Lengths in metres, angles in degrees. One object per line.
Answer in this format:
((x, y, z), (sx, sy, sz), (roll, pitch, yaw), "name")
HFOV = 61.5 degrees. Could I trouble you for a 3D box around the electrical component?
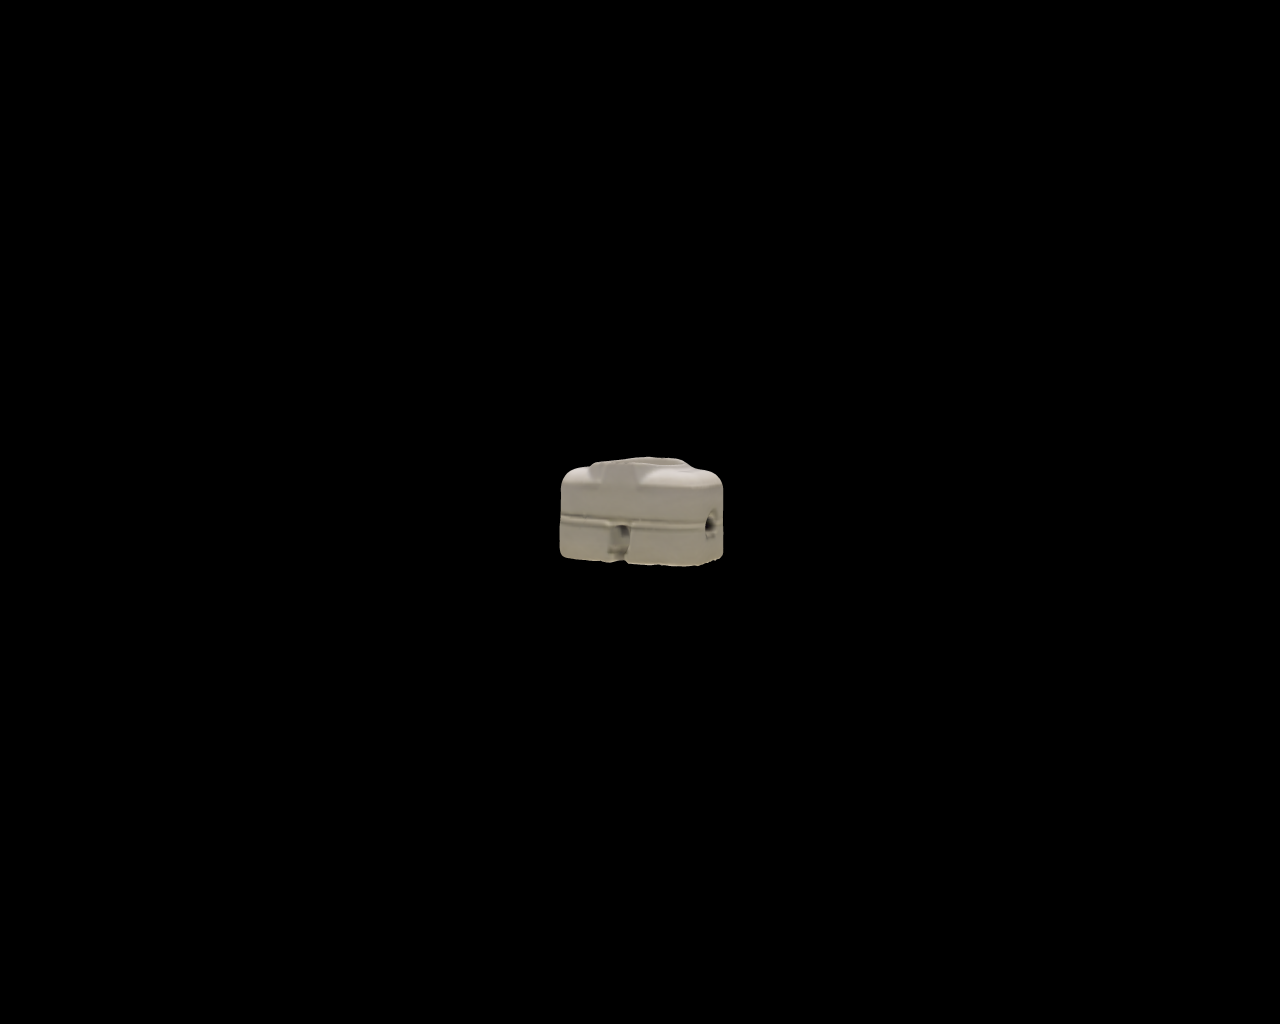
((0.001, -0.003, 0.650), (0.095, 0.059, 0.054), (4, 8, 29), "electrical component")
